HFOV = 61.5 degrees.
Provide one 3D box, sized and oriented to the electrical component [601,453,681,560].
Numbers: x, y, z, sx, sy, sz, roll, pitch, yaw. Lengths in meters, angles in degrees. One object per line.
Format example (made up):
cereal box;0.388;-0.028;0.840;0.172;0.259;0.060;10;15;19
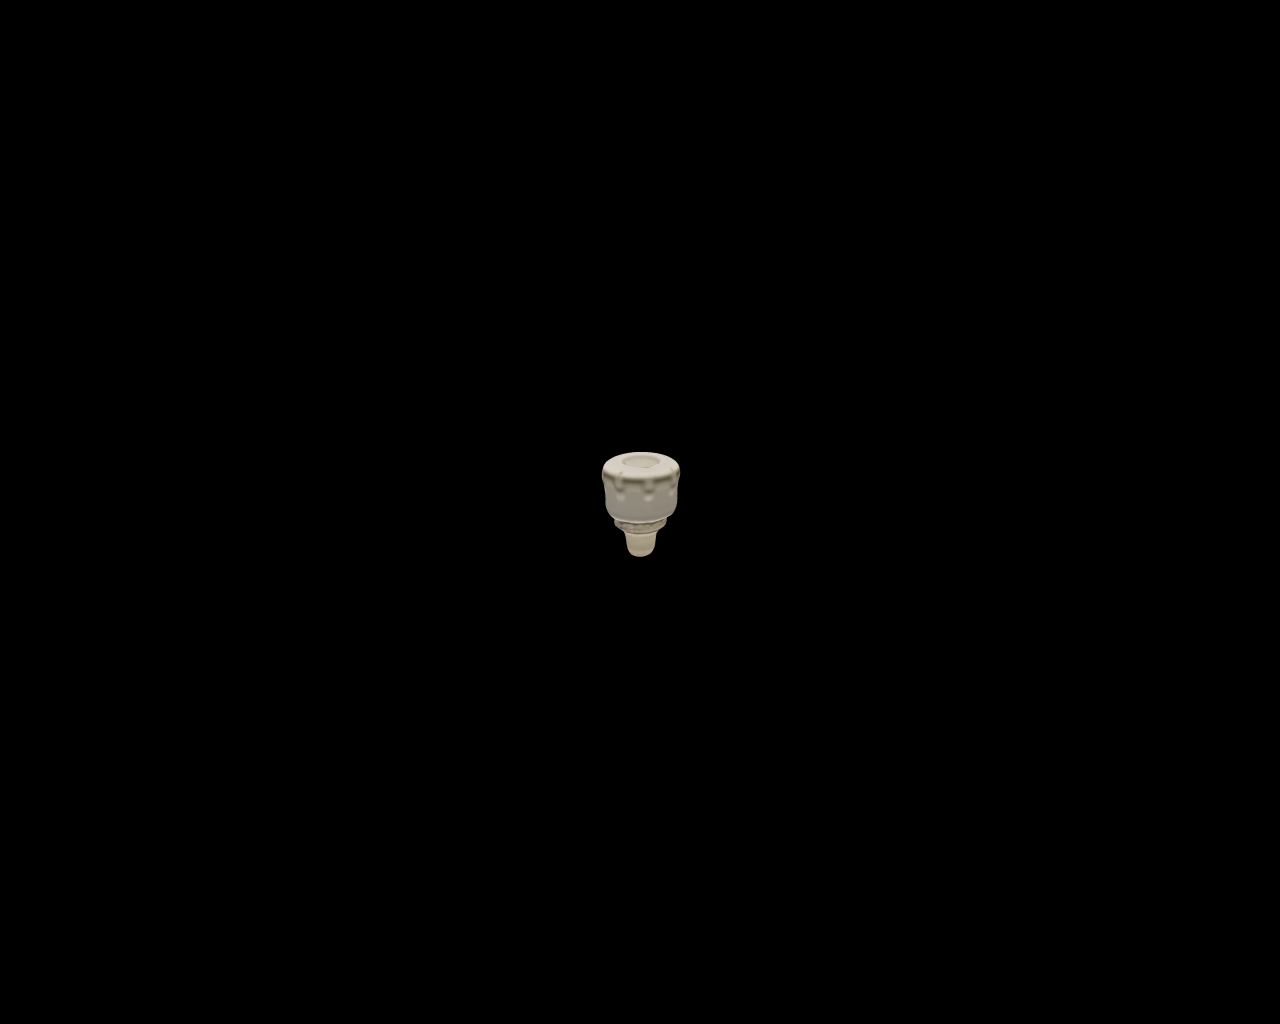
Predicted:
electrical component;0.001;-0.003;0.650;0.048;0.062;0.048;0;19;0
